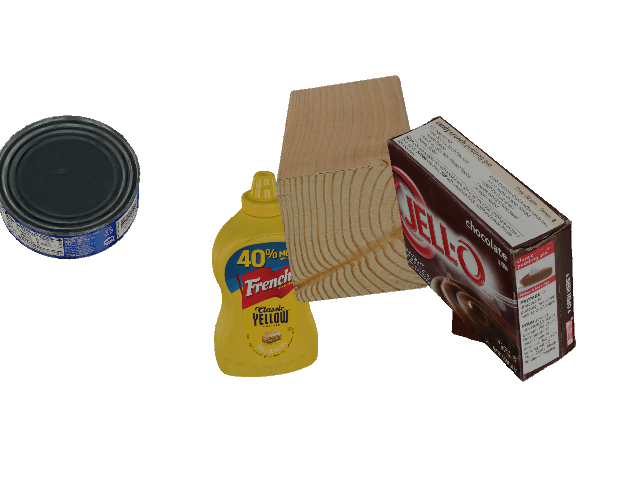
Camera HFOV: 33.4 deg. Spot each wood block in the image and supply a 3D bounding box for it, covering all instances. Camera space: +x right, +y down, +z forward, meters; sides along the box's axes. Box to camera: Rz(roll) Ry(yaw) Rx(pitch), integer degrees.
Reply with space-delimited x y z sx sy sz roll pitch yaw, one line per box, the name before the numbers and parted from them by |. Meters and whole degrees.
wood block | 0.024 -0.045 0.769 0.091 0.090 0.206 -7 23 4

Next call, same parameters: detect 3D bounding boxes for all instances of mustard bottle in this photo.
mustard bottle | -0.050 0.029 0.972 0.096 0.192 0.058 -5 24 -12

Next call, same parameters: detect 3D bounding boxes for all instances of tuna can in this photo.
tuna can | -0.153 -0.032 0.650 0.086 0.086 0.034 0 -31 -10

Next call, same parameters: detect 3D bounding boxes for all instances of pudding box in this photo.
pudding box | 0.081 0.002 0.541 0.039 0.090 0.114 -29 43 -15

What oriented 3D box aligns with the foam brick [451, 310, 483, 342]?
foam brick | 0.172 0.062 1.108 0.051 0.078 0.053 -14 19 -42
